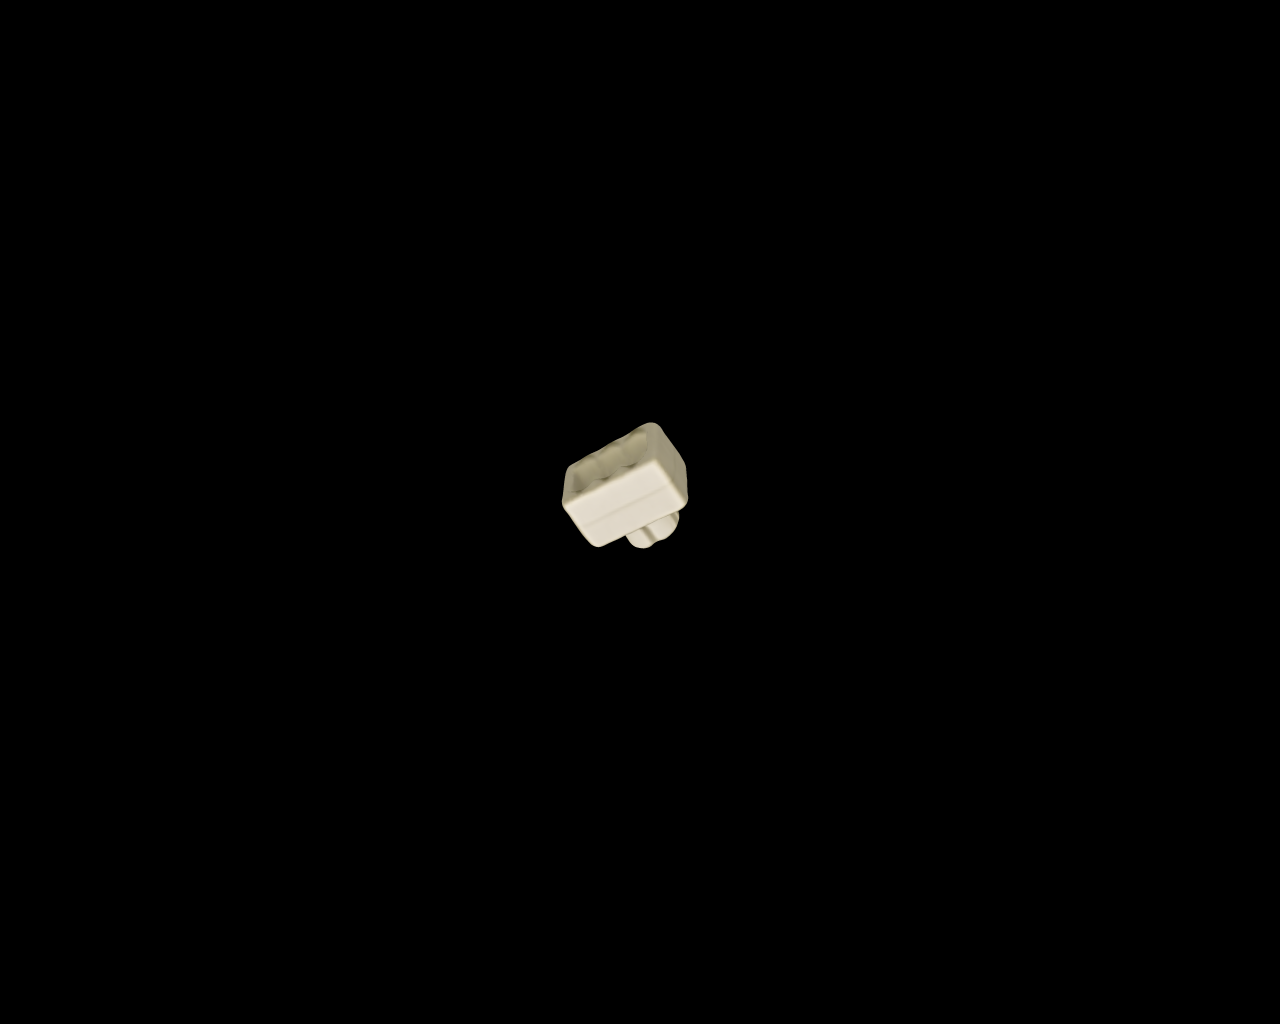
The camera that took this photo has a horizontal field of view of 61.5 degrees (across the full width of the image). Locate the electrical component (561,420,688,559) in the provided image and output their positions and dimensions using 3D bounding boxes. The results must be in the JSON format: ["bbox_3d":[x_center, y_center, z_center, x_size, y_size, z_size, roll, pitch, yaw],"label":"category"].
[{"bbox_3d":[0.001,-0.003,0.650,0.065,0.076,0.047,-26,30,17],"label":"electrical component"}]
